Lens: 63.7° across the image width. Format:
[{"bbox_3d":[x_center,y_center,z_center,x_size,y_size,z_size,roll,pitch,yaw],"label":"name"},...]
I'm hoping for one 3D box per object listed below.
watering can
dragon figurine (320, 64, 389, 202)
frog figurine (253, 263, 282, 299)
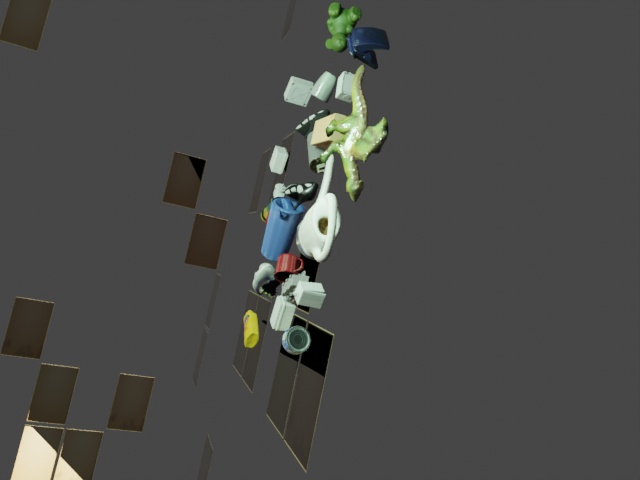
[{"bbox_3d":[0.005,-0.082,1.629,0.220,0.104,0.355,132,145,-56],"label":"watering can"},{"bbox_3d":[0.127,-0.318,1.511,0.245,0.122,0.408,23,101,54],"label":"dragon figurine"},{"bbox_3d":[-0.227,0.152,2.126,0.162,0.123,0.134,-127,32,-53],"label":"frog figurine"}]
